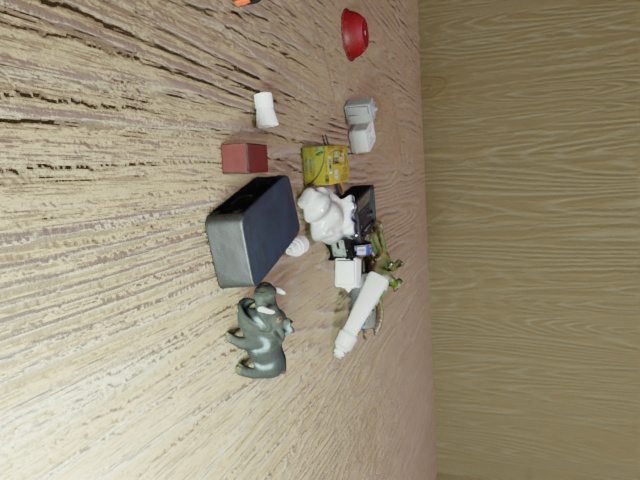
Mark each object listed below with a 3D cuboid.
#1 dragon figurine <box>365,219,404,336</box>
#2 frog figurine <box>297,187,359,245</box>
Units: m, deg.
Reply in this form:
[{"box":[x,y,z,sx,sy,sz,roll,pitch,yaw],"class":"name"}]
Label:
[{"box":[0.176,0.084,1.692,0.238,0.121,0.420,60,28,-31],"class":"dragon figurine"},{"box":[0.004,-0.062,1.238,0.159,0.122,0.138,12,84,-33],"class":"frog figurine"}]
